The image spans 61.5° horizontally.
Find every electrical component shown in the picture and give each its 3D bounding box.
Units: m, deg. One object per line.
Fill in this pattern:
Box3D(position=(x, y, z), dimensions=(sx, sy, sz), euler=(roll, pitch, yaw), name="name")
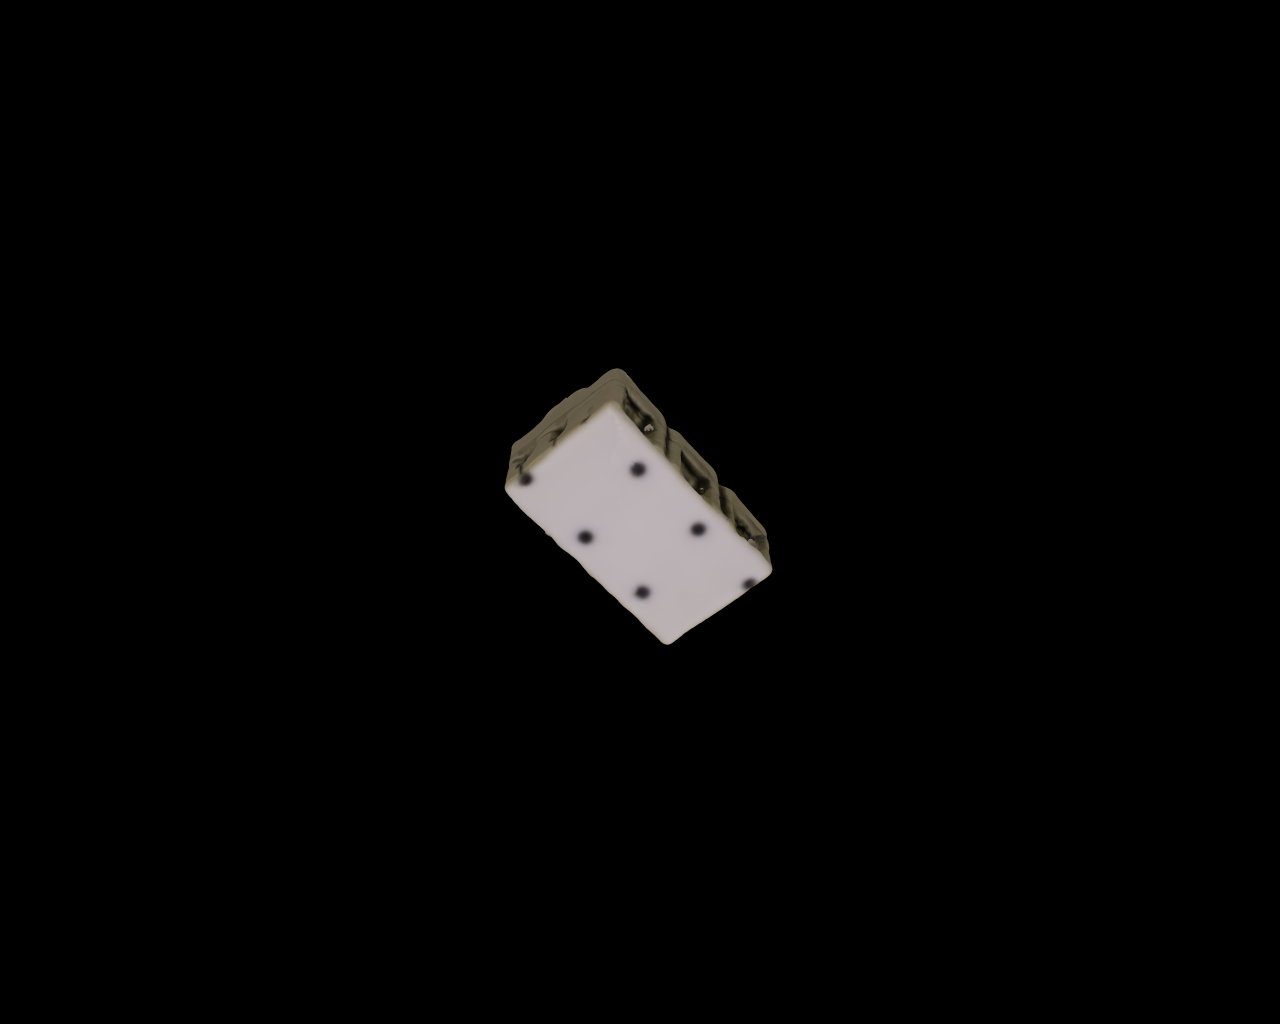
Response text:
Box3D(position=(0.001, -0.003, 0.650), dimensions=(0.089, 0.150, 0.062), euler=(-36, 24, 18), name="electrical component")
